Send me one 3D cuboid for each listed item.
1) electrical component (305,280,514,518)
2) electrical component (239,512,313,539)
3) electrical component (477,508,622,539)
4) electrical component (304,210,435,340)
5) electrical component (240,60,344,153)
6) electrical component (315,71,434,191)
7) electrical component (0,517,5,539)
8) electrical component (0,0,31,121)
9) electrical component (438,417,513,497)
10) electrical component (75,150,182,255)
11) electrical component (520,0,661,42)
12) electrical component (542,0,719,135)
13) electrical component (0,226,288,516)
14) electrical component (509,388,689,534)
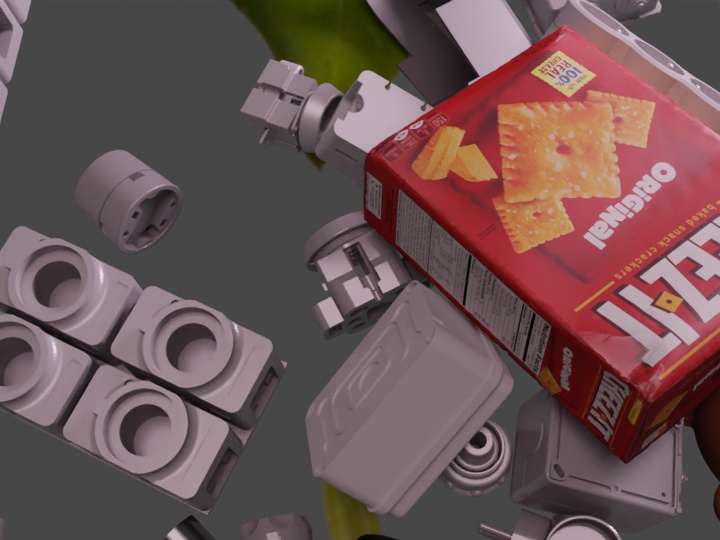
[{"bbox_3d":[0.026,0.073,0.609,0.057,0.078,0.113,33,105,-19],"label":"electrical component"},{"bbox_3d":[-0.045,0.173,0.618,0.043,0.043,0.062,-11,70,0],"label":"electrical component"},{"bbox_3d":[0.102,0.157,0.594,0.079,0.077,0.044,19,72,12],"label":"electrical component"},{"bbox_3d":[0.000,0.000,0.675,0.078,0.058,0.057,-27,72,-6],"label":"electrical component"},{"bbox_3d":[-0.042,-0.107,0.726,0.055,0.048,0.066,21,71,20],"label":"electrical component"},{"bbox_3d":[0.023,-0.078,0.692,0.089,0.056,0.050,29,72,-9],"label":"electrical component"},{"bbox_3d":[-0.256,0.154,0.612,0.108,0.108,0.060,3,63,6],"label":"electrical component"},{"bbox_3d":[-0.293,-0.166,0.760,0.089,0.061,0.150,4,69,6],"label":"electrical component"},{"bbox_3d":[0.067,0.104,0.625,0.048,0.062,0.048,-1,71,2],"label":"electrical component"},{"bbox_3d":[-0.153,-0.046,0.707,0.047,0.055,0.055,38,76,21],"label":"electrical component"},{"bbox_3d":[0.155,-0.213,0.749,0.100,0.048,0.099,-19,69,-2],"label":"electrical component"},{"bbox_3d":[0.173,-0.108,0.702,0.138,0.052,0.073,37,116,6],"label":"electrical component"},{"bbox_3d":[-0.154,0.058,0.663,0.186,0.060,0.105,23,73,13],"label":"electrical component"},{"bbox_3d":[0.139,0.110,0.612,0.096,0.061,0.061,17,60,-10],"label":"electrical component"}]
